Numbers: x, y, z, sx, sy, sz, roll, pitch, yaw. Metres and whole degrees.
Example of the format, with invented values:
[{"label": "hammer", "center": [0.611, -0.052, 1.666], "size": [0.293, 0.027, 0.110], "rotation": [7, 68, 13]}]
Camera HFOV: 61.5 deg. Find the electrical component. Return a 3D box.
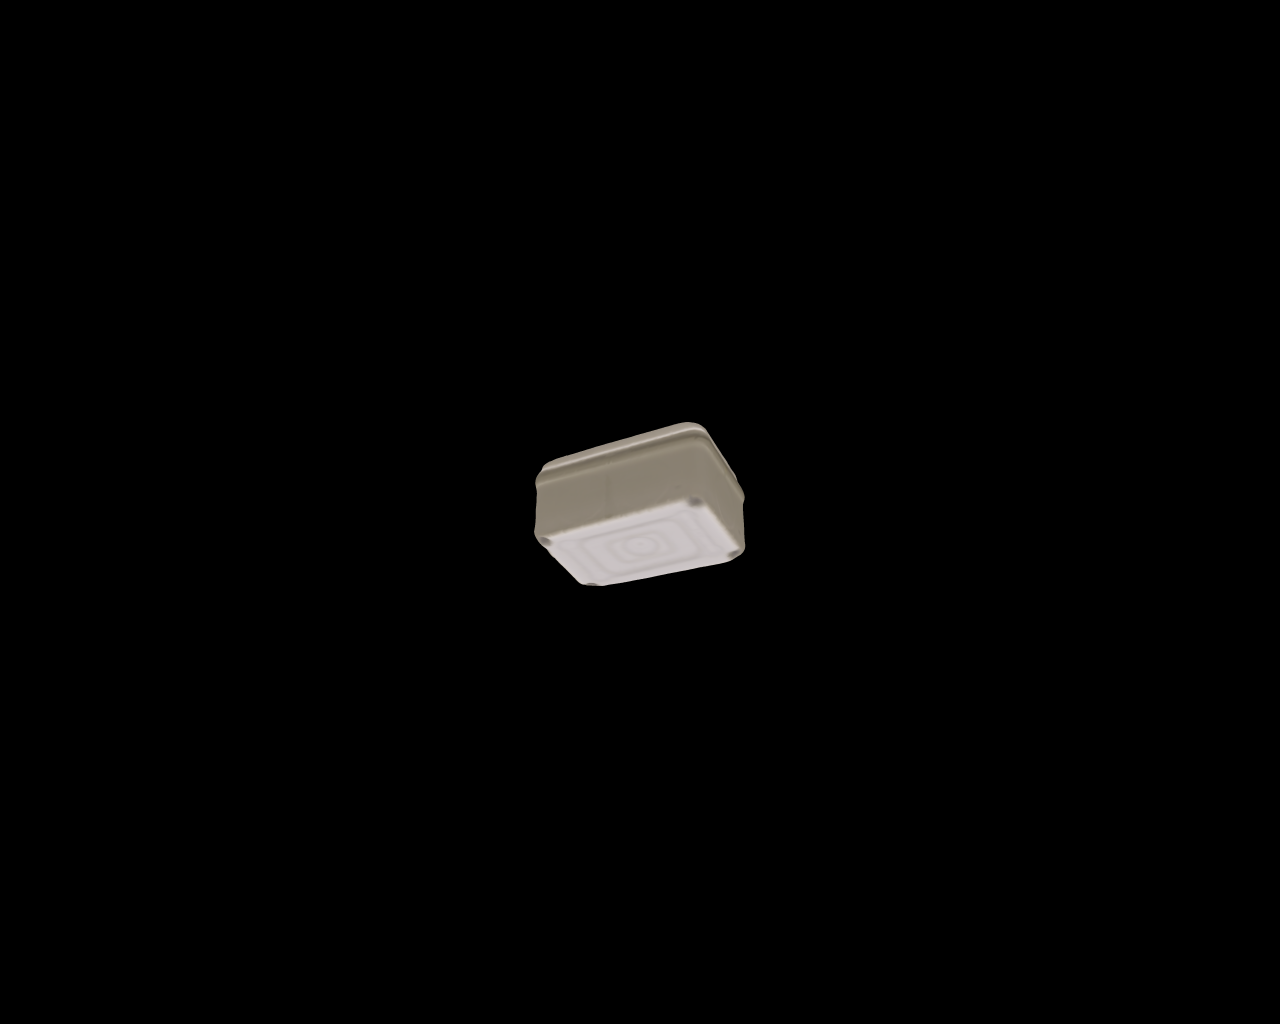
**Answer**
[{"label": "electrical component", "center": [0.001, -0.003, 0.650], "size": [0.113, 0.057, 0.078], "rotation": [-14, -36, 20]}]
